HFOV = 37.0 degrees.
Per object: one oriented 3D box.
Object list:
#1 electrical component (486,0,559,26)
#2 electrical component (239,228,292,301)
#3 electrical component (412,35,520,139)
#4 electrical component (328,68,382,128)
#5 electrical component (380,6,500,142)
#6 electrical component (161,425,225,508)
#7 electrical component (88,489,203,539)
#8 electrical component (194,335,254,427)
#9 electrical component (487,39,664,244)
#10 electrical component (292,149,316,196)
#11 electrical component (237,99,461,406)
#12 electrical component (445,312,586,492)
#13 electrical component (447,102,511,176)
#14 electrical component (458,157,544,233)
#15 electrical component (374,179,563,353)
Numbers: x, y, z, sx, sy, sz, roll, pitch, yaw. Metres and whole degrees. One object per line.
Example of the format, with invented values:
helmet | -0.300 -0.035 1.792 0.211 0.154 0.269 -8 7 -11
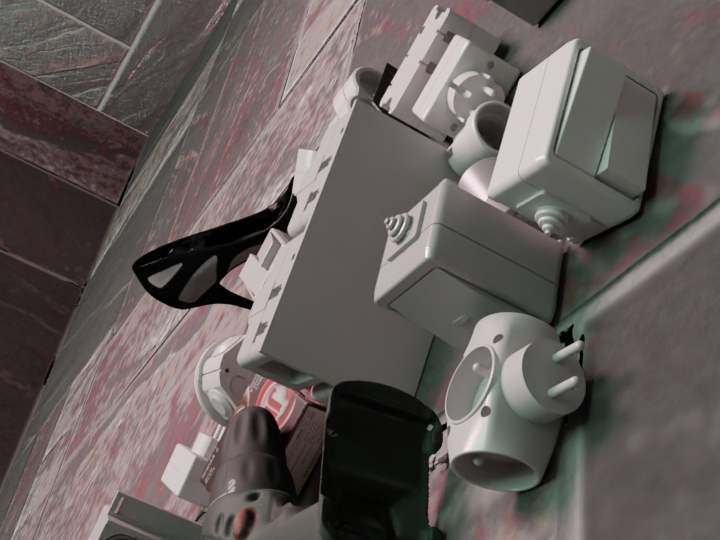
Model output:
electrical component | 0.138 -0.252 0.775 0.108 0.056 0.108 -46 24 43
electrical component | -0.071 0.002 0.998 0.061 0.061 0.096 -62 17 5
electrical component | 0.080 -0.124 0.769 0.065 0.047 0.076 -60 18 12
electrical component | -0.007 -0.122 1.008 0.073 0.052 0.138 -48 23 41
electrical component | 0.065 -0.151 0.837 0.089 0.056 0.050 -60 18 10
electrical component | -0.135 0.169 0.963 0.075 0.047 0.083 -66 18 -9
electrical component | -0.137 0.215 0.776 0.078 0.121 0.063 -65 15 -5
electrical component | -0.094 0.092 0.905 0.051 0.080 0.080 -23 43 57
electrical component | 0.113 -0.062 0.559 0.061 0.062 0.096 -32 35 59
electrical component | 0.002 -0.086 0.843 0.138 0.052 0.073 16 99 50
electrical component | 0.001 -0.003 0.722 0.060 0.105 0.186 -28 38 62
electrical component | 0.080 0.057 0.512 0.079 0.044 0.077 -40 29 52
electrical component | 0.083 -0.085 0.718 0.046 0.040 0.040 -43 26 61
electrical component | 0.086 -0.035 0.635 0.044 0.044 0.065 -57 23 19
electrical component | 0.053 0.002 0.583 0.062 0.096 0.061 -42 27 51
